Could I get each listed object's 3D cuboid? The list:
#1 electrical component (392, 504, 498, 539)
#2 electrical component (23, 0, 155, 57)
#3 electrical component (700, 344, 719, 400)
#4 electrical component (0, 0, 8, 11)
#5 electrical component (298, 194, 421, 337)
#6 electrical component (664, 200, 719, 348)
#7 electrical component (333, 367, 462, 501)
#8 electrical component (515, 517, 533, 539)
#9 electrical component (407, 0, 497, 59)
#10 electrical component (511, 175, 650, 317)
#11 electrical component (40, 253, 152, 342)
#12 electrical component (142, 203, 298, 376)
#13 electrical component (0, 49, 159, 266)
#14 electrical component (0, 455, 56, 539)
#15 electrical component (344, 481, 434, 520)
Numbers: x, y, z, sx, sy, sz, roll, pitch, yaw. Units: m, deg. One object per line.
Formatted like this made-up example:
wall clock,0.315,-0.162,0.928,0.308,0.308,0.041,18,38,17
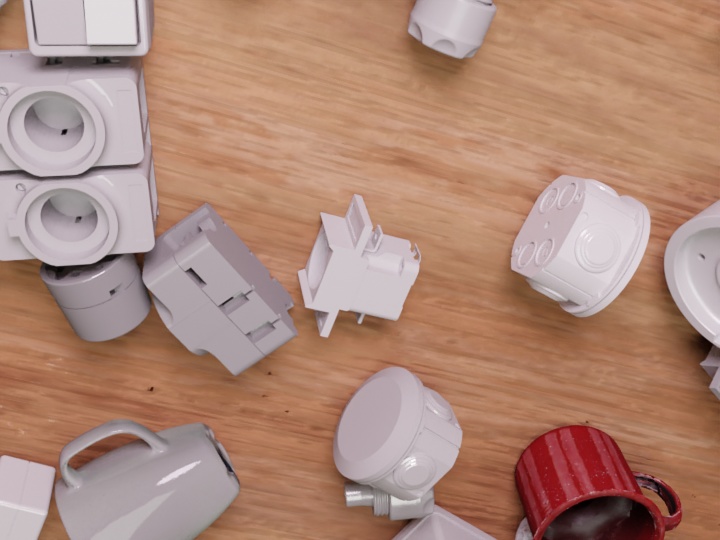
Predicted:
electrical component,0.062,0.247,0.812,0.109,0.056,0.108,34,111,-23
electrical component,-0.139,-0.160,0.545,0.062,0.061,0.096,-2,120,-7
electrical component,0.298,0.085,0.739,0.121,0.063,0.078,44,66,-27
electrical component,-0.207,-0.138,0.562,0.040,0.040,0.046,18,121,-17
electrical component,0.000,0.000,0.669,0.064,0.042,0.081,13,118,-19
electrical component,0.253,-0.002,0.668,0.060,0.108,0.108,-37,126,-29
electrical component,0.024,0.109,0.714,0.051,0.080,0.080,34,110,-29
electrical component,0.150,0.210,0.812,0.065,0.044,0.044,18,116,-12
electrical component,0.055,-0.150,0.588,0.043,0.043,0.062,17,115,-17
electrical component,0.134,-0.016,0.657,0.051,0.080,0.080,28,113,-16
electrical component,-0.157,0.010,0.646,0.055,0.055,0.047,-16,124,2
electrical component,-0.088,0.015,0.660,0.056,0.050,0.089,-34,119,11
electrical component,-0.211,-0.060,0.594,0.186,0.060,0.105,-4,120,-6
electrical component,-0.257,0.169,0.728,0.076,0.047,0.083,18,116,-17
electrical component,0.020,0.155,0.761,0.062,0.043,0.043,-5,120,-3
